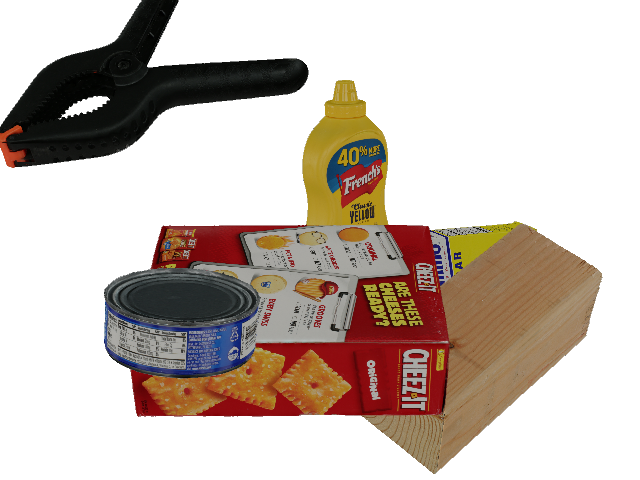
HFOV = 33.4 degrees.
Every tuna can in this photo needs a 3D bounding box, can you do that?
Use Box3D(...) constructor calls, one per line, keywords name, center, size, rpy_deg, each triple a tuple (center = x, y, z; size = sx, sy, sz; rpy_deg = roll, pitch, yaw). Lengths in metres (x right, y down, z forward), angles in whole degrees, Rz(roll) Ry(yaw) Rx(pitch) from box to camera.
Box3D(name="tuna can", center=(-0.077, 0.045, 0.594), size=(0.086, 0.034, 0.086), rpy_deg=(4, 17, -2))

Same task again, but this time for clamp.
Box3D(name="clamp", center=(-0.124, -0.108, 0.745), size=(0.165, 0.036, 0.209), rpy_deg=(35, 61, 29))

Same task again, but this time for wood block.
Box3D(name="wood block", center=(0.135, 0.086, 0.903), size=(0.205, 0.090, 0.091), rpy_deg=(-34, 54, -30))

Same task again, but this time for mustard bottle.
Box3D(name="mustard bottle", center=(0.026, -0.064, 1.068), size=(0.096, 0.192, 0.058), rpy_deg=(-14, 20, -36))

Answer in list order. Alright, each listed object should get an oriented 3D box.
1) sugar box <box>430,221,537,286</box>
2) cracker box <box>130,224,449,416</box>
Box3D(name="sugar box", center=(0.170, 0.032, 1.248), size=(0.175, 0.093, 0.048), rpy_deg=(-7, 16, -31))
Box3D(name="cracker box", center=(-0.021, 0.056, 0.783), size=(0.213, 0.072, 0.164), rpy_deg=(0, 30, 0))
